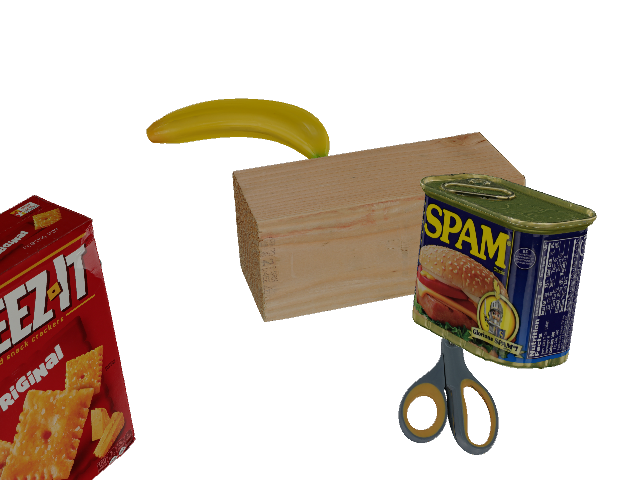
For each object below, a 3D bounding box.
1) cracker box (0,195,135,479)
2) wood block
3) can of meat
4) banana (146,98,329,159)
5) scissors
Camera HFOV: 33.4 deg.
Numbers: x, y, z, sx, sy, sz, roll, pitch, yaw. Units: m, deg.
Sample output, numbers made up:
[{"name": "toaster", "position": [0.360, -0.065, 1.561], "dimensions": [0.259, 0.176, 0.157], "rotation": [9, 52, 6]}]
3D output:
[{"name": "cracker box", "position": [-0.220, 0.102, 0.755], "dimensions": [0.072, 0.214, 0.163], "rotation": [18, 39, 30]}, {"name": "wood block", "position": [0.043, -0.013, 0.830], "dimensions": [0.206, 0.090, 0.091], "rotation": [-10, 31, -13]}, {"name": "can of meat", "position": [0.097, 0.015, 0.592], "dimensions": [0.057, 0.084, 0.102], "rotation": [-7, 20, -33]}, {"name": "banana", "position": [-0.070, -0.107, 1.013], "dimensions": [0.198, 0.037, 0.069], "rotation": [12, 47, 23]}, {"name": "scissors", "position": [0.103, 0.105, 0.976], "dimensions": [0.096, 0.202, 0.016], "rotation": [-9, -35, -9]}]
